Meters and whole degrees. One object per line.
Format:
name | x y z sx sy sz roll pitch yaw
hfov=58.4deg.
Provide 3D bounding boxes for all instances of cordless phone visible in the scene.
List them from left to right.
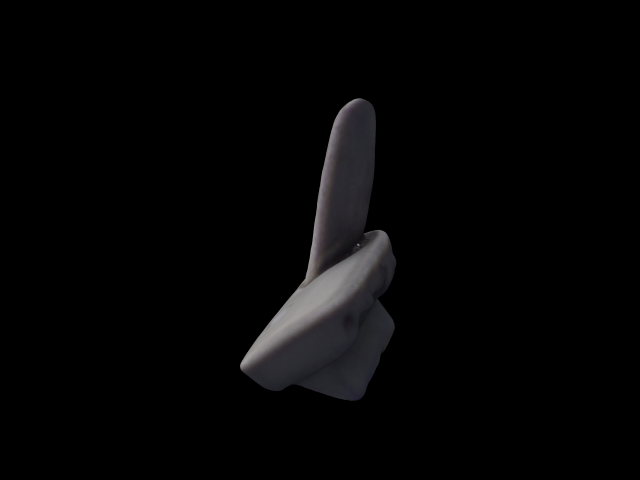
cordless phone | 0.004 0.001 0.400 0.094 0.185 0.148 6 24 14
